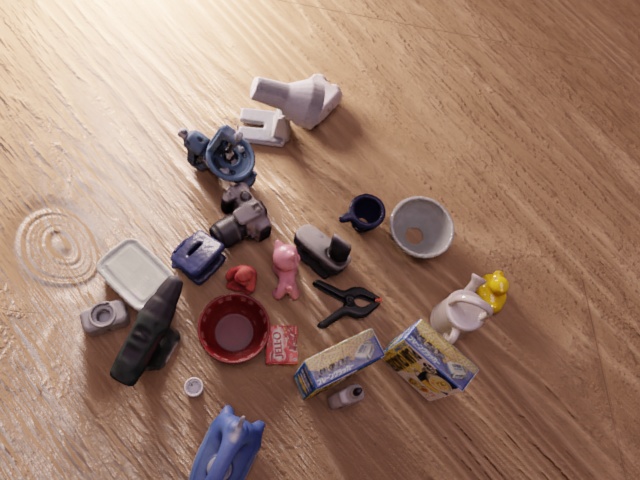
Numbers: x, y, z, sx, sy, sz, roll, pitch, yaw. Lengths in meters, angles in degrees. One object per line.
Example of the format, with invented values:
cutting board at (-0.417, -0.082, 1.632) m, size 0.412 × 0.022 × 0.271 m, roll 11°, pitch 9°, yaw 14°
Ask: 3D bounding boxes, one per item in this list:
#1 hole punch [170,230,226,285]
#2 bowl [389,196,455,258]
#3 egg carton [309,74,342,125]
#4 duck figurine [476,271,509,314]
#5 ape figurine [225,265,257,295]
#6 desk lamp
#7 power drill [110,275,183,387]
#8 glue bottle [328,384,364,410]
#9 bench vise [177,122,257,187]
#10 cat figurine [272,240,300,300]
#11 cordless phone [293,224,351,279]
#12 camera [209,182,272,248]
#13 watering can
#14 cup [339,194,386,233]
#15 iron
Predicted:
hole punch at (-0.286, 0.036, 1.331) m, size 0.101 × 0.091 × 0.109 m, roll 39°, pitch 68°, yaw 7°
bowl at (0.250, -0.022, 1.450) m, size 0.167 × 0.074 × 0.167 m, roll 3°, pitch 69°, yaw -8°
egg carton at (-0.013, -0.376, 1.546) m, size 0.107 × 0.069 × 0.150 m, roll 37°, pitch 68°, yaw 6°
duck figurine at (0.436, 0.125, 1.418) m, size 0.077 × 0.086 × 0.104 m, roll 10°, pitch 68°, yaw -5°
ape figurine at (-0.178, 0.087, 1.329) m, size 0.076 × 0.092 × 0.077 m, roll -35°, pitch 78°, yaw -19°
desk lamp at (-0.100, -0.324, 1.433) m, size 0.203 × 0.213 × 0.118 m, roll 5°, pitch 68°, yaw -7°
power drill at (-0.348, 0.197, 1.195) m, size 0.075 × 0.208 × 0.230 m, roll 25°, pitch 67°, yaw 1°
glue bottle at (0.066, 0.334, 1.230) m, size 0.078 × 0.173 × 0.037 m, roll -17°, pitch 73°, yaw -15°
bench vise at (-0.248, -0.213, 1.363) m, size 0.207 × 0.219 × 0.121 m, roll 12°, pitch 68°, yaw -4°
cat figurine at (-0.077, 0.067, 1.339) m, size 0.067 × 0.117 × 0.128 m, roll -3°, pitch 70°, yaw -10°
cordless phone at (0.012, 0.005, 1.341) m, size 0.147 × 0.185 × 0.094 m, roll 36°, pitch 68°, yaw 6°
camera at (-0.203, -0.052, 1.373) m, size 0.137 × 0.100 × 0.143 m, roll -32°, pitch 77°, yaw -19°
watering can at (0.334, 0.159, 1.330) m, size 0.101 × 0.194 × 0.173 m, roll 8°, pitch 68°, yaw -6°
cup at (0.098, -0.053, 1.426) m, size 0.118 × 0.095 × 0.091 m, roll -17°, pitch 73°, yaw -15°
iron at (-0.205, 0.469, 1.151) m, size 0.118 × 0.141 × 0.258 m, roll 24°, pitch 67°, yaw 1°
